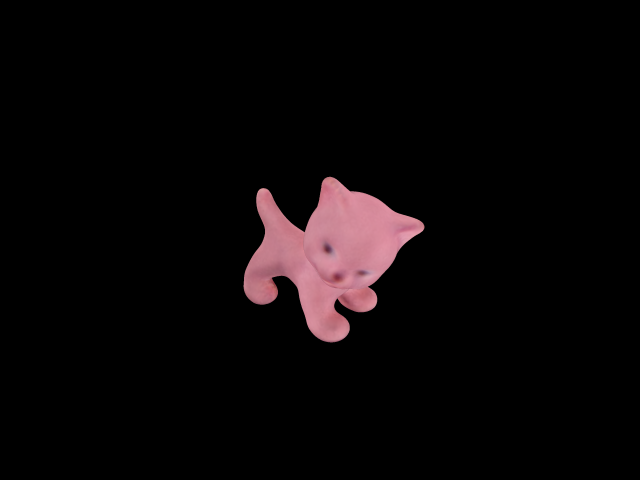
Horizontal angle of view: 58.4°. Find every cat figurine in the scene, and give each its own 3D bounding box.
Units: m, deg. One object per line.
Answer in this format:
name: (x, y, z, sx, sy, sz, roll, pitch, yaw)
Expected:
cat figurine: (0.004, 0.001, 0.400, 0.127, 0.118, 0.067, 22, 40, 30)
